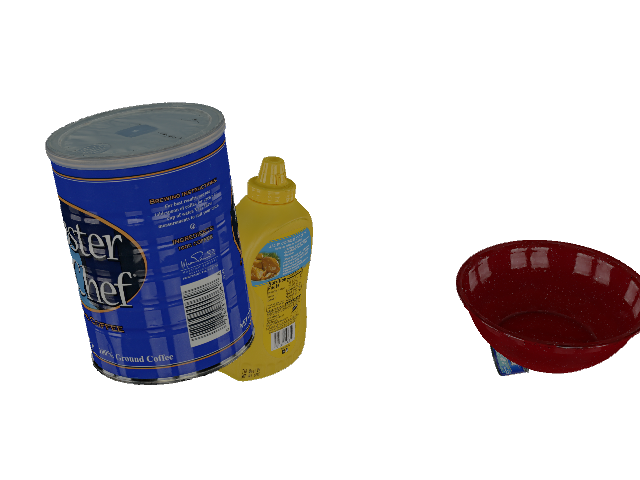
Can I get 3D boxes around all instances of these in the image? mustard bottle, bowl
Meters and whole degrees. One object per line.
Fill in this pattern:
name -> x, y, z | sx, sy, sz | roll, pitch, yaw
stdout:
mustard bottle -> -0.047, 0.021, 0.924 | 0.058, 0.192, 0.096 | 22, 28, 34
bowl -> 0.192, 0.062, 0.892 | 0.162, 0.055, 0.162 | 1, 31, -1

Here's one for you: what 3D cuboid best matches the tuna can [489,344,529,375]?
tuna can -> 0.219, 0.115, 1.251 | 0.034, 0.086, 0.086 | -12, -3, 15

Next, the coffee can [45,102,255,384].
coffee can -> -0.098, 0.000, 0.635 | 0.103, 0.140, 0.103 | -6, 23, 2
